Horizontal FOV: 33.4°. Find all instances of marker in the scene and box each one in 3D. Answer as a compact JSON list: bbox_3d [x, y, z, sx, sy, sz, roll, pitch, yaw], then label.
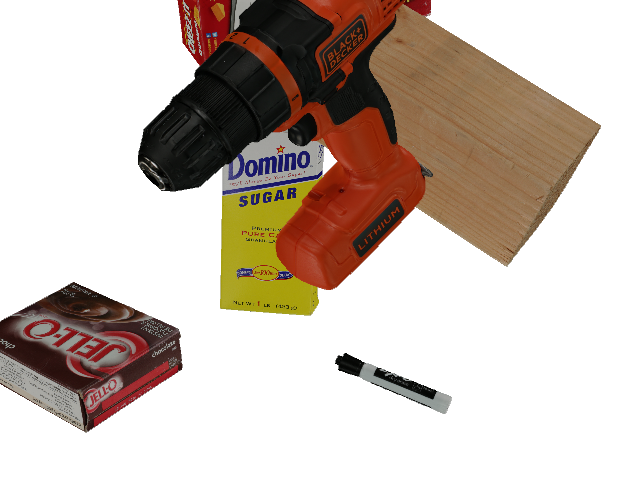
[{"bbox_3d":[0.071,0.141,1.061,0.121,0.020,0.020,21,5,14],"label":"marker"}]

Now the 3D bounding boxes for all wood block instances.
[{"bbox_3d":[0.084,-0.087,0.782,0.206,0.091,0.090,35,49,12],"label":"wood block"}]

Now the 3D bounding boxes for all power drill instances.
[{"bbox_3d":[-0.008,-0.053,0.599,0.057,0.184,0.187,35,-21,30],"label":"power drill"}]

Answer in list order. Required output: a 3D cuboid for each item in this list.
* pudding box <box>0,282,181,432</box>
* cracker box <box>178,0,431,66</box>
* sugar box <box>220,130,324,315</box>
[{"bbox_3d":[-0.165,0.077,0.729,0.114,0.039,0.089,17,32,34],"label":"pudding box"},{"bbox_3d":[-0.015,-0.246,0.879,0.213,0.164,0.072,-19,43,-18],"label":"cracker box"},{"bbox_3d":[-0.047,-0.021,1.015,0.093,0.176,0.048,3,15,8],"label":"sugar box"}]
